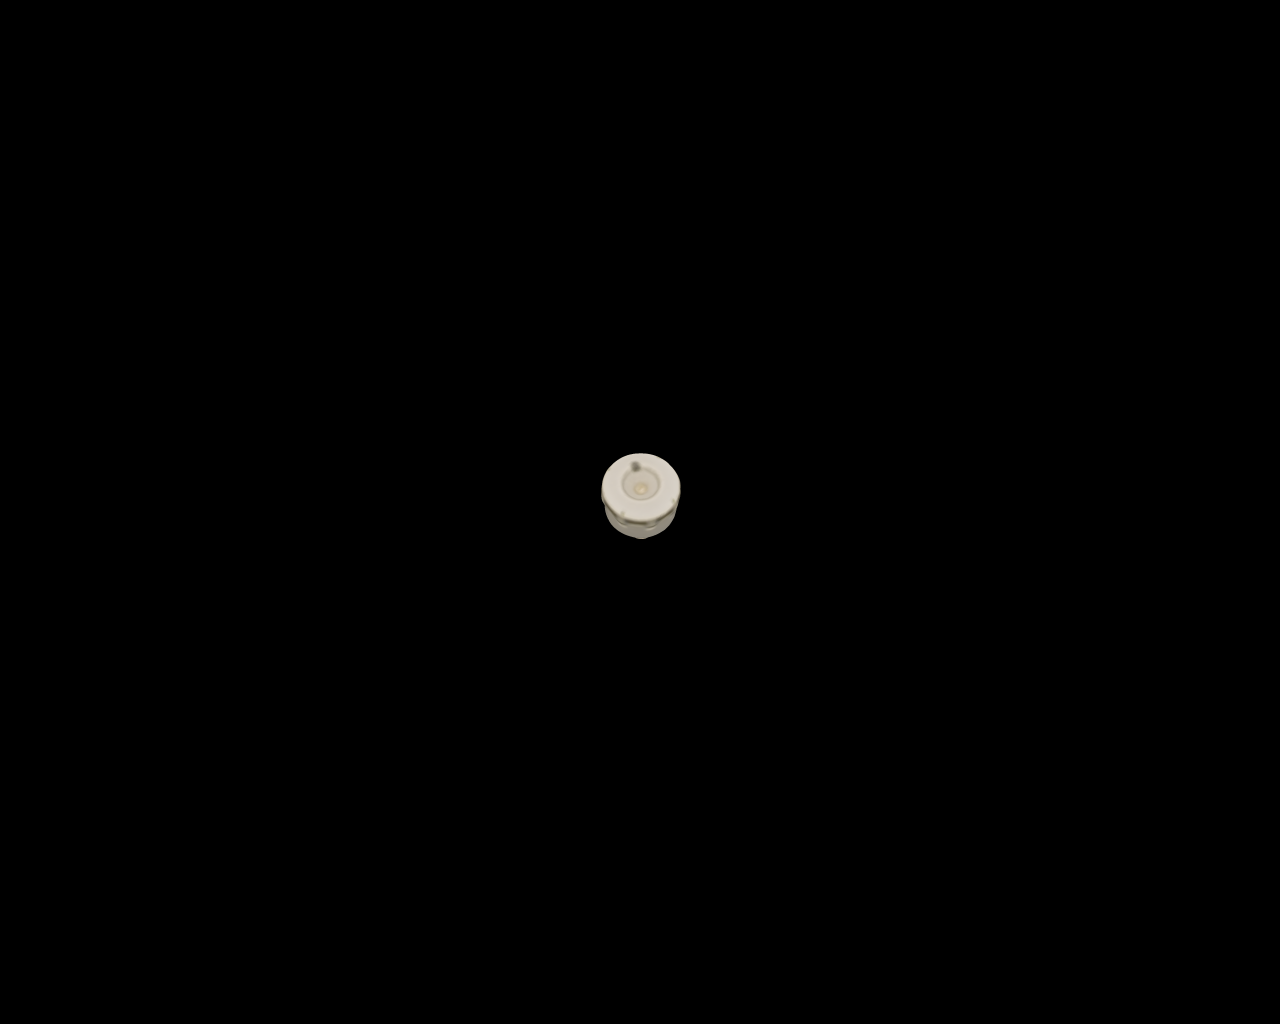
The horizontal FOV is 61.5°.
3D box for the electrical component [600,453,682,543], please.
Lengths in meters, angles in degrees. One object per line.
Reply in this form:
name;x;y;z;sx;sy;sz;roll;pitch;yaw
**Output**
electrical component;0.001;-0.003;0.650;0.048;0.048;0.062;0;-28;0
